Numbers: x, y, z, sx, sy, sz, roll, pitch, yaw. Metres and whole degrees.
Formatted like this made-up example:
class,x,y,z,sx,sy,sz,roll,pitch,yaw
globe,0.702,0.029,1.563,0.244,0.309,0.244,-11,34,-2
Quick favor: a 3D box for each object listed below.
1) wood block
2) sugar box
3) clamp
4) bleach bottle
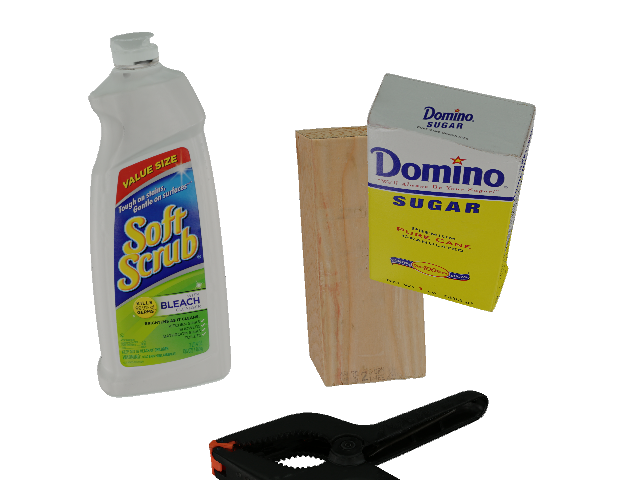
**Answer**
class,x,y,z,sx,sy,sz,roll,pitch,yaw
wood block,0.034,0.009,0.909,0.090,0.206,0.091,-5,11,-7
sugar box,0.078,-0.024,0.677,0.093,0.048,0.176,14,-29,13
clamp,0.027,0.155,0.771,0.210,0.036,0.164,4,28,13
bleach bottle,-0.123,-0.018,0.752,0.102,0.251,0.068,-8,21,-7
